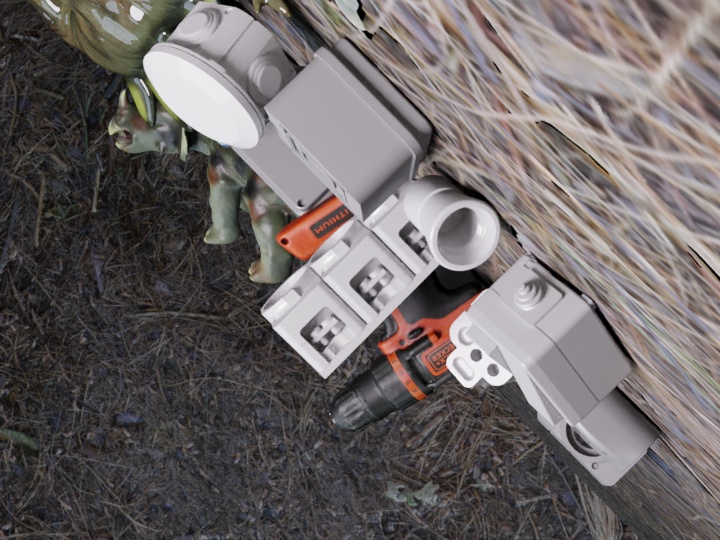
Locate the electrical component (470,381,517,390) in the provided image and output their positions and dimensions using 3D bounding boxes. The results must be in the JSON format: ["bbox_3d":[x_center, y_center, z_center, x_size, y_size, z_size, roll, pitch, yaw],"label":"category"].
[{"bbox_3d":[0.131,0.084,0.970,0.040,0.078,0.040,60,177,5],"label":"electrical component"}]

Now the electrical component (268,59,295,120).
[{"bbox_3d":[-0.069,-0.133,0.837,0.048,0.062,0.048,46,179,1],"label":"electrical component"}]

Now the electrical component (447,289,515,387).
[{"bbox_3d":[0.102,0.043,0.730,0.058,0.078,0.057,49,-158,20],"label":"electrical component"}]

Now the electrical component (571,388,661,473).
[{"bbox_3d":[0.182,0.110,0.814,0.077,0.043,0.079,45,178,12],"label":"electrical component"}]

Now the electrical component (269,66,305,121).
[{"bbox_3d":[-0.033,-0.114,0.761,0.062,0.048,0.048,36,172,40],"label":"electrical component"}]

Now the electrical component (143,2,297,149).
[{"bbox_3d":[-0.081,-0.113,0.627,0.080,0.051,0.080,30,161,12],"label":"electrical component"}]

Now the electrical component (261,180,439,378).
[{"bbox_3d":[0.000,0.000,0.816,0.061,0.150,0.089,45,179,-10],"label":"electrical component"}]

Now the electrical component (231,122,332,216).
[{"bbox_3d":[-0.056,-0.105,0.955,0.113,0.078,0.057,46,-179,14],"label":"electrical component"}]

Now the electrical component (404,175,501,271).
[{"bbox_3d":[0.052,-0.032,0.646,0.044,0.044,0.065,47,-177,-29],"label":"electrical component"}]

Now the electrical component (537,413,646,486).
[{"bbox_3d":[0.205,0.144,0.954,0.089,0.050,0.055,46,179,14],"label":"electrical component"}]

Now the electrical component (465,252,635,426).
[{"bbox_3d":[0.108,0.041,0.636,0.062,0.061,0.096,45,178,46],"label":"electrical component"}]

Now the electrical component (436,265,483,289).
[{"bbox_3d":[0.075,0.030,0.972,0.080,0.080,0.051,45,173,27],"label":"electrical component"}]

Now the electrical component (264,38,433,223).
[{"bbox_3d":[-0.004,-0.078,0.620,0.078,0.057,0.113,46,179,3],"label":"electrical component"}]
